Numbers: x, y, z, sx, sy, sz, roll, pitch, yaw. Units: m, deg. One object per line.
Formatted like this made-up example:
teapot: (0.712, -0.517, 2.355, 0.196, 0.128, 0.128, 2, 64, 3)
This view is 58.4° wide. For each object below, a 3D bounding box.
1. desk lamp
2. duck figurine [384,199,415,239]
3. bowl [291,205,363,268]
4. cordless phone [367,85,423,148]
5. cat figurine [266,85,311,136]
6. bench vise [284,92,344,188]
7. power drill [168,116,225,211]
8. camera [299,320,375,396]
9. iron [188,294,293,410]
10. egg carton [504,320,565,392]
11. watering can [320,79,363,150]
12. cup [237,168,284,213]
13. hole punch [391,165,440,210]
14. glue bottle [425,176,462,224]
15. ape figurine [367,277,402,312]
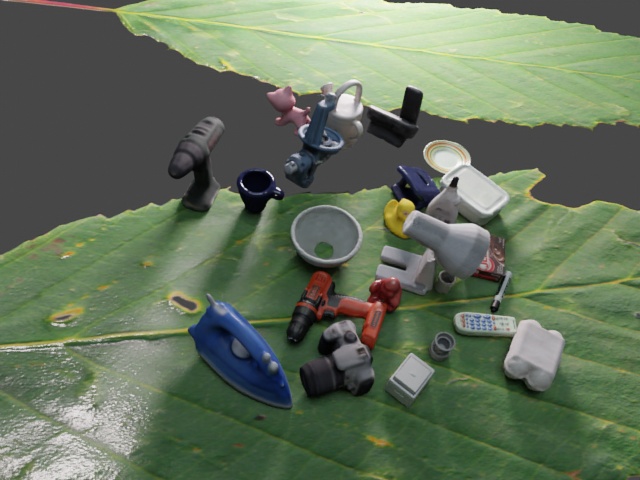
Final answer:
desk lamp: (0.243, 0.029, 1.257, 0.203, 0.213, 0.118, 16, 53, 4)
duck figurine: (0.203, -0.066, 1.401, 0.078, 0.086, 0.104, -19, 59, -20)
bowl: (0.012, 0.005, 1.329, 0.167, 0.075, 0.167, 4, 53, -5)
cordless phone: (0.207, -0.359, 1.556, 0.147, 0.185, 0.094, 25, 54, 11)
cat figurine: (-0.081, -0.362, 1.558, 0.127, 0.118, 0.067, 27, 55, 12)
bench vise: (-0.006, -0.243, 1.417, 0.121, 0.220, 0.207, 17, 53, 5)
power drill: (-0.283, -0.168, 1.330, 0.075, 0.208, 0.230, 15, 53, 3)
camera: (0.026, 0.242, 1.140, 0.137, 0.101, 0.143, -15, 57, -18)
iron: (-0.141, 0.212, 1.112, 0.257, 0.141, 0.119, 39, 58, 19)
egg carton: (0.456, 0.245, 1.219, 0.107, 0.069, 0.150, 27, 55, 12)
watering can: (0.058, -0.346, 1.519, 0.172, 0.194, 0.101, 32, 56, 16)
cup: (-0.141, -0.106, 1.376, 0.117, 0.095, 0.092, 20, 54, 7)
hole punch: (0.247, -0.142, 1.460, 0.101, 0.091, 0.108, -20, 59, -21)
glue bottle: (0.305, -0.092, 1.381, 0.078, 0.173, 0.037, 21, 54, 8)
ape figurine: (0.150, 0.112, 1.259, 0.076, 0.092, 0.077, -19, 58, -20)
